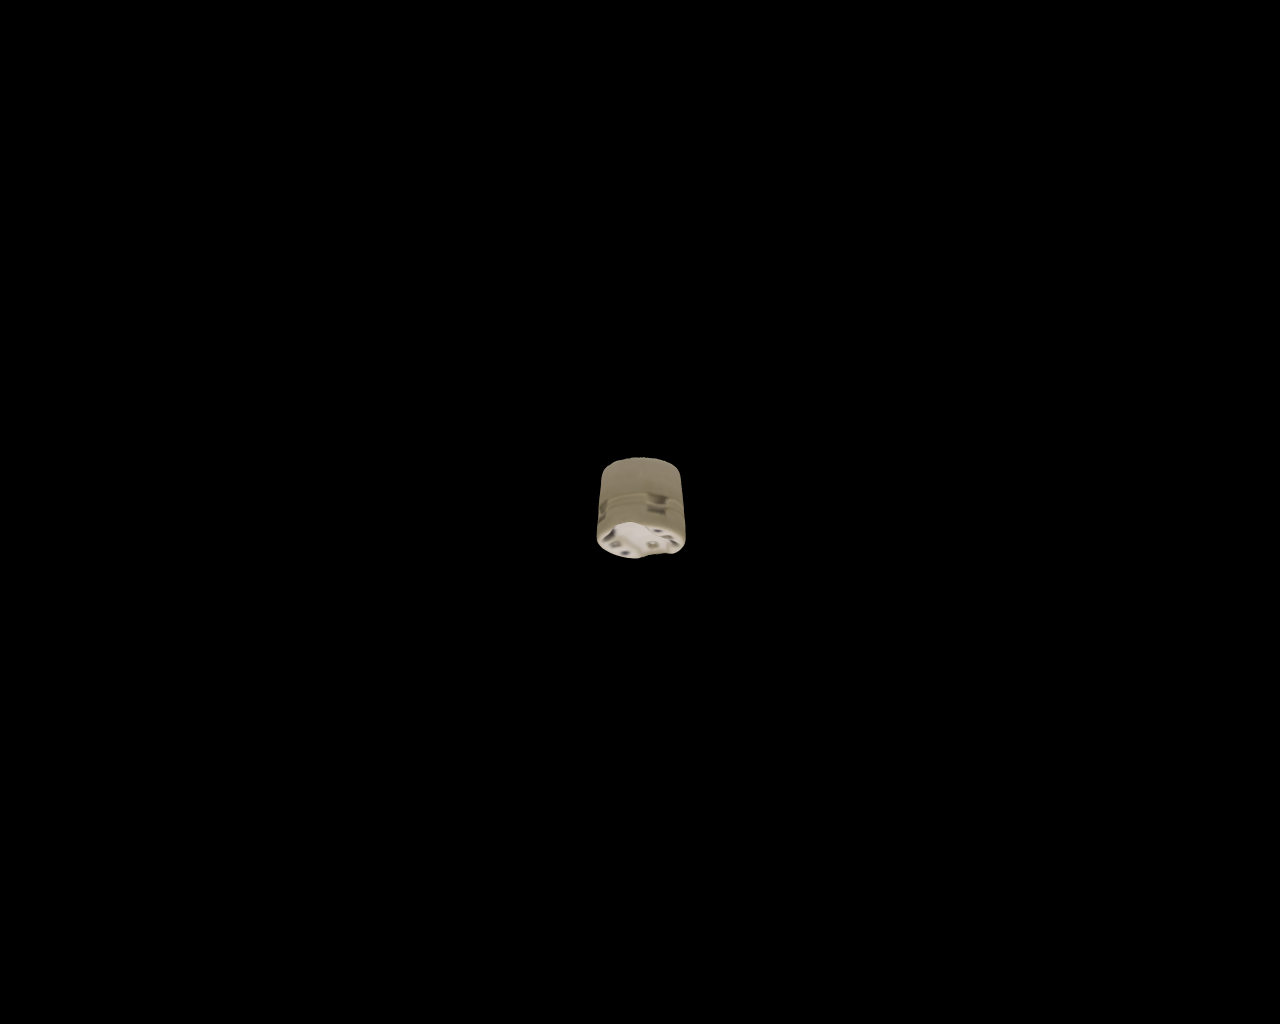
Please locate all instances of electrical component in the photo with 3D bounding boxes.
[{"bbox_3d":[0.001,-0.003,0.650,0.055,0.047,0.055,0,-24,0],"label":"electrical component"}]
